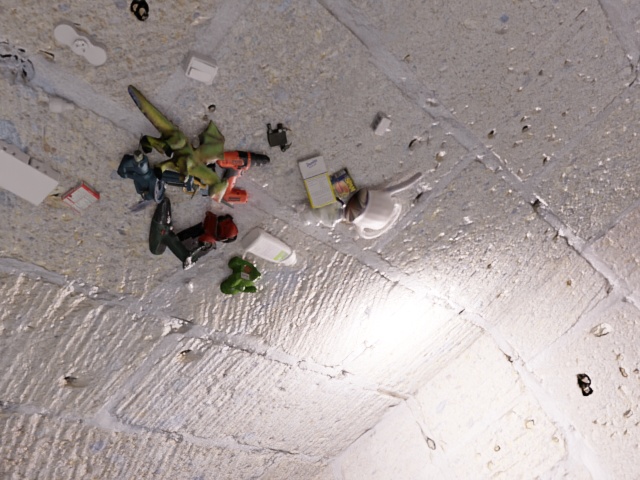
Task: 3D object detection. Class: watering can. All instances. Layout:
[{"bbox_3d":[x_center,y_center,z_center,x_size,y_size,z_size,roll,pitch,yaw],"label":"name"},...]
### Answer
[{"bbox_3d":[0.233,-0.148,2.009,0.223,0.341,0.106,14,32,-31],"label":"watering can"}]

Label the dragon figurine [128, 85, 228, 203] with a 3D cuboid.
[{"bbox_3d":[-0.402,-0.300,1.577,0.121,0.408,0.246,-16,9,43],"label":"dragon figurine"}]

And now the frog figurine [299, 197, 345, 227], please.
[{"bbox_3d":[0.006,-0.097,1.927,0.160,0.139,0.121,-42,-17,-11],"label":"frog figurine"}]
